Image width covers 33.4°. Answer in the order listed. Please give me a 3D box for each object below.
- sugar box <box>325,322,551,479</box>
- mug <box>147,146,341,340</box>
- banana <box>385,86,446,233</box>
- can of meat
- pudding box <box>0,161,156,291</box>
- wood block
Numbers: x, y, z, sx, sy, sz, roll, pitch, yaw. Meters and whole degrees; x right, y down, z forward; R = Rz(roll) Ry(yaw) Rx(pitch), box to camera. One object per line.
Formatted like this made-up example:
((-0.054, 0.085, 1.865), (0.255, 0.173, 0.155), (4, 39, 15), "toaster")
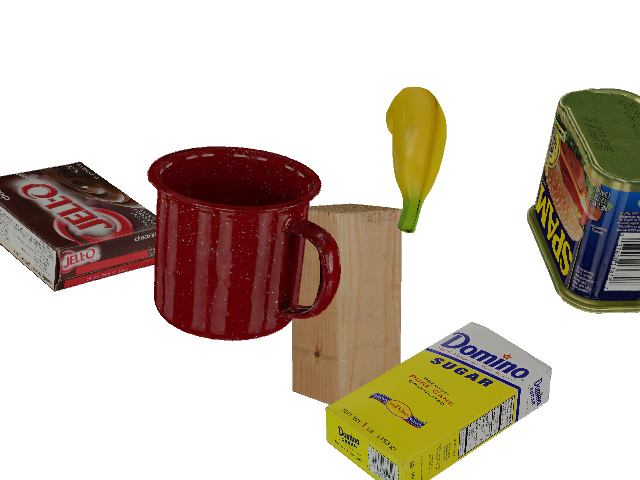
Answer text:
((0.100, 0.135, 0.888), (0.175, 0.048, 0.093), (-28, 41, -31), "sugar box")
((-0.039, 0.005, 0.581), (0.117, 0.081, 0.093), (19, 27, 27), "mug")
((0.066, -0.079, 0.787), (0.037, 0.070, 0.197), (25, 25, -8), "banana")
((0.157, -0.024, 0.588), (0.057, 0.084, 0.102), (0, 37, -6), "can of meat")
((-0.179, -0.013, 0.759), (0.114, 0.039, 0.089), (30, 31, 36), "pudding box")
((0.028, 0.067, 1.166), (0.090, 0.206, 0.091), (-5, 9, -37), "wood block")
